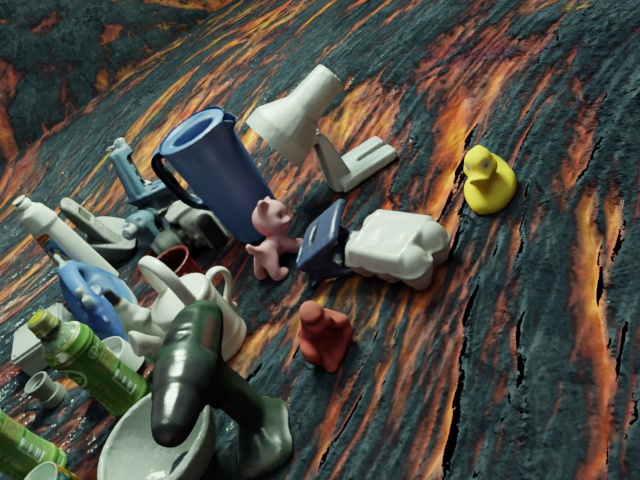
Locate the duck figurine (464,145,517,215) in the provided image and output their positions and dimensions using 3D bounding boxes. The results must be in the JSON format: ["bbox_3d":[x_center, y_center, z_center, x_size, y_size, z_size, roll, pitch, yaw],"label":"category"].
[{"bbox_3d":[0.241,-0.101,0.842,0.077,0.086,0.104,-8,41,32],"label":"duck figurine"}]

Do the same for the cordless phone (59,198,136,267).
[{"bbox_3d":[-0.499,-0.040,1.276,0.094,0.185,0.147,-34,34,-1],"label":"cordless phone"}]

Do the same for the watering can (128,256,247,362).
[{"bbox_3d":[-0.204,0.103,0.851,0.100,0.195,0.173,-6,42,34],"label":"watering can"}]

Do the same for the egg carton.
[{"bbox_3d":[0.110,0.012,0.822,0.149,0.070,0.107,10,53,45],"label":"egg carton"}]

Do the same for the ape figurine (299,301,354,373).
[{"bbox_3d":[0.001,0.118,0.758,0.078,0.092,0.076,-31,34,2],"label":"ape figurine"}]

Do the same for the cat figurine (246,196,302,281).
[{"bbox_3d":[-0.086,-0.013,0.969,0.067,0.118,0.128,-4,43,36],"label":"cat figurine"}]

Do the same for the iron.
[{"bbox_3d":[-0.425,0.109,1.070,0.119,0.142,0.257,-44,35,-15],"label":"iron"}]

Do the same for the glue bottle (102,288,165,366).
[{"bbox_3d":[-0.275,0.134,0.889,0.078,0.174,0.037,-13,39,27],"label":"glue bottle"}]

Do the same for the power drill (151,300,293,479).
[{"bbox_3d":[-0.115,0.183,0.665,0.075,0.209,0.229,-28,34,7],"label":"power drill"}]

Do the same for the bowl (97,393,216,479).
[{"bbox_3d":[-0.196,0.274,0.737,0.167,0.075,0.167,-21,36,17],"label":"bowl"}]

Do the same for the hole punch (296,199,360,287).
[{"bbox_3d":[0.008,0.003,0.896,0.101,0.091,0.108,-14,38,25],"label":"hole punch"}]

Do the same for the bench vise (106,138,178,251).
[{"bbox_3d":[-0.376,-0.101,1.222,0.121,0.220,0.207,-26,35,10],"label":"bench vise"}]

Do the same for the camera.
[{"bbox_3d":[-0.278,-0.021,1.149,0.137,0.101,0.142,-40,35,-11],"label":"camera"}]

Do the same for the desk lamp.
[{"bbox_3d":[0.000,-0.192,1.036,0.203,0.214,0.117,-34,34,-2],"label":"desk lamp"}]
